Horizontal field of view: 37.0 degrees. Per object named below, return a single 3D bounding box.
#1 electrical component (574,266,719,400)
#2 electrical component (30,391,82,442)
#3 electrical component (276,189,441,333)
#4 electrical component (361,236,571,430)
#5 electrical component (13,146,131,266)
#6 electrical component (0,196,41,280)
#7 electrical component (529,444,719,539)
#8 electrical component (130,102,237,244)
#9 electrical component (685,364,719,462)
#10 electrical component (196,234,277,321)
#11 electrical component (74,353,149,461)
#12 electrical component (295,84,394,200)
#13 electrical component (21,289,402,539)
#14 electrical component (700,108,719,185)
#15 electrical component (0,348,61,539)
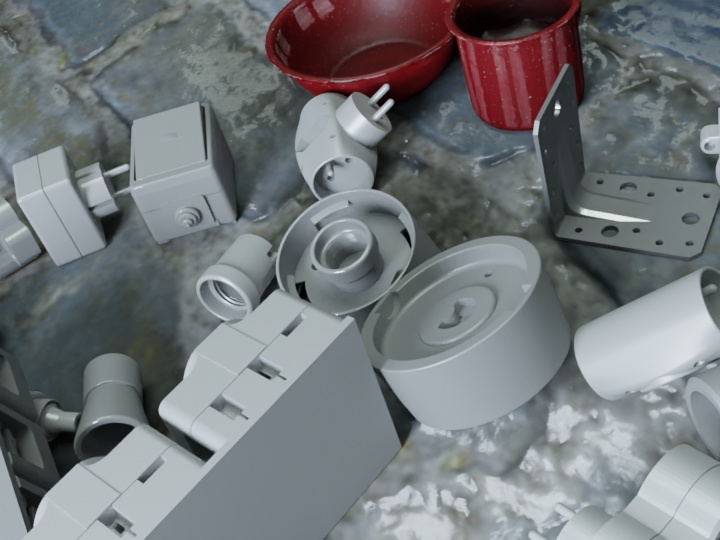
[{"bbox_3d":[0.164,0.031,0.561,0.077,0.044,0.079,-32,-12,39],"label":"electrical component"},{"bbox_3d":[-0.195,0.089,0.644,0.061,0.035,0.035,1,46,18],"label":"electrical component"},{"bbox_3d":[0.000,0.000,0.663,0.099,0.064,0.099,-11,55,17],"label":"electrical component"},{"bbox_3d":[0.061,0.038,0.580,0.108,0.060,0.108,-27,25,14],"label":"electrical component"},{"bbox_3d":[-0.196,-0.053,0.767,0.077,0.065,0.047,-23,43,-4],"label":"electrical component"},{"bbox_3d":[-0.273,-0.020,0.767,0.057,0.058,0.078,-37,45,-22],"label":"electrical component"},{"bbox_3d":[0.110,0.130,0.481,0.138,0.052,0.074,-41,47,-22],"label":"electrical component"},{"bbox_3d":[-0.126,-0.068,0.762,0.062,0.061,0.096,-16,43,4],"label":"electrical component"},{"bbox_3d":[0.218,0.087,0.488,0.074,0.052,0.138,-24,44,-6],"label":"electrical component"},{"bbox_3d":[-0.076,0.004,0.687,0.040,0.040,0.046,8,44,26],"label":"electrical component"},{"bbox_3d":[-0.145,0.080,0.632,0.044,0.044,0.065,-19,38,0],"label":"electrical component"},{"bbox_3d":[-0.005,-0.096,0.746,0.079,0.043,0.077,-43,36,26],"label":"electrical component"},{"bbox_3d":[-0.071,0.110,0.527,0.060,0.105,0.186,23,57,36],"label":"electrical component"},{"bbox_3d":[0.239,-0.069,0.646,0.066,0.048,0.055,-1,38,18],"label":"electrical component"},{"bbox_3d":[-0.214,0.117,0.575,0.089,0.061,0.150,-33,57,2],"label":"electrical component"}]
